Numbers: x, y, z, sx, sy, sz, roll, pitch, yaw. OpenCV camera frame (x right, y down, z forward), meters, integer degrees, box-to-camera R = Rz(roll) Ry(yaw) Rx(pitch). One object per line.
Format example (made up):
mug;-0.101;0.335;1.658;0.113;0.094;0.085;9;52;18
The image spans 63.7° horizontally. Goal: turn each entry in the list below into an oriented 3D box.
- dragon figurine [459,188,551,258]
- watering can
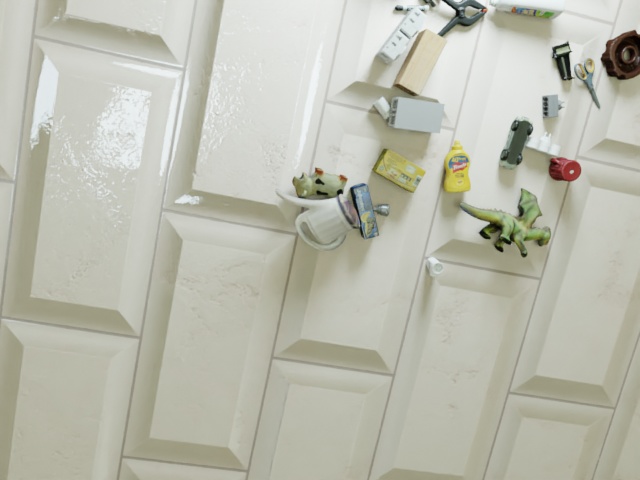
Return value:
dragon figurine;0.736;-0.090;1.973;0.407;0.122;0.245;41;77;-14
watering can;0.006;-0.092;1.833;0.223;0.106;0.341;-26;128;11
